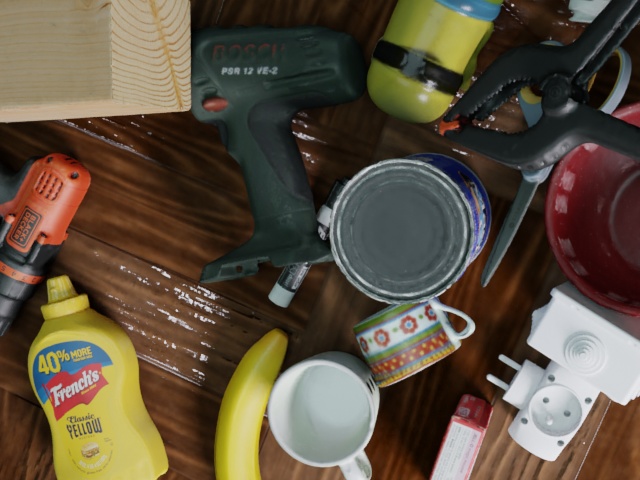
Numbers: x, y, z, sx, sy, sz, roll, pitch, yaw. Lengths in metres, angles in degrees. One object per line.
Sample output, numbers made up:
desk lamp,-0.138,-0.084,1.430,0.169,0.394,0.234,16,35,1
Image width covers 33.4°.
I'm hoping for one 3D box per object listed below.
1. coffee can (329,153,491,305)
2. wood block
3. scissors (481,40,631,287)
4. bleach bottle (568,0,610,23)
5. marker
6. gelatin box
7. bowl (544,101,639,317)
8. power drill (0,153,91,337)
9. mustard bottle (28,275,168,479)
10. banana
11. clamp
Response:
coffee can,0.072,-0.013,0.801,0.103,0.140,0.103,1,96,14
wood block,-0.210,-0.145,0.849,0.206,0.090,0.091,1,92,33
scissors,0.155,-0.070,0.812,0.202,0.016,0.096,-53,50,10
bleach bottle,0.226,-0.283,0.775,0.103,0.068,0.251,10,101,12
marker,-0.006,0.001,0.884,0.020,0.020,0.121,32,102,9
gelatin box,0.108,0.173,0.847,0.030,0.073,0.089,20,100,12
bowl,0.251,-0.020,0.784,0.162,0.055,0.162,-6,77,29
power drill,-0.314,-0.026,0.940,0.188,0.057,0.184,32,99,6
mustard bottle,-0.202,0.124,0.926,0.096,0.058,0.191,-15,92,19
banana,-0.056,0.174,0.909,0.069,0.037,0.198,-4,97,-4
clamp,0.180,-0.114,0.765,0.210,0.036,0.164,-5,81,39
